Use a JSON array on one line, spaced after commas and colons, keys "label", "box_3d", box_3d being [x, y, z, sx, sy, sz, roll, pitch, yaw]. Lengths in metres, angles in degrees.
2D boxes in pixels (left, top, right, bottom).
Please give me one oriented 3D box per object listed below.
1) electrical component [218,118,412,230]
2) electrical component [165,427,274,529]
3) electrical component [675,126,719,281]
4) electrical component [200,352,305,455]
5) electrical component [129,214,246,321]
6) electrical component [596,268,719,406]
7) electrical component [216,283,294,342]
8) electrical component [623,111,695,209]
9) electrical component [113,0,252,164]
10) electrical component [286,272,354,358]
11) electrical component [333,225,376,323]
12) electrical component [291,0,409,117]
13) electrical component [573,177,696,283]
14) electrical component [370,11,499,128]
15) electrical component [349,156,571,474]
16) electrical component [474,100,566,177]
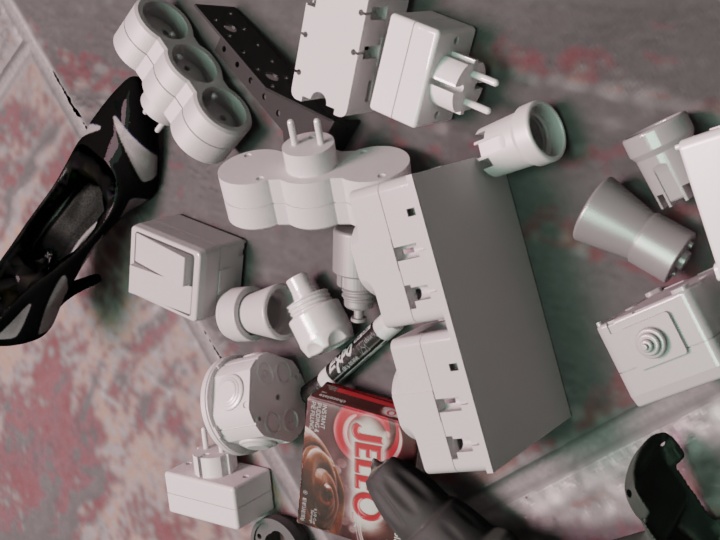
[{"label": "electrical component", "box_3d": [-0.033, -0.072, 0.748, 0.138, 0.052, 0.073, 0, 124, 15]}, {"label": "electrical component", "box_3d": [-0.123, 0.172, 0.923, 0.083, 0.047, 0.075, 4, 105, 37]}, {"label": "electrical component", "box_3d": [0.224, -0.037, 0.586, 0.061, 0.062, 0.096, -17, 92, 39]}, {"label": "electrical component", "box_3d": [-0.084, 0.105, 0.854, 0.051, 0.080, 0.080, -15, 93, 34]}, {"label": "electrical component", "box_3d": [-0.150, -0.004, 0.885, 0.096, 0.061, 0.061, 21, 115, 32]}, {"label": "electrical component", "box_3d": [0.186, 0.040, 0.615, 0.062, 0.096, 0.061, -29, 84, 40]}, {"label": "electrical component", "box_3d": [-0.081, 0.034, 0.853, 0.055, 0.045, 0.045, -5, 99, 39]}, {"label": "electrical component", "box_3d": [0.181, -0.064, 0.627, 0.040, 0.040, 0.046, -25, 93, 39]}, {"label": "electrical component", "box_3d": [-0.149, -0.139, 0.851, 0.074, 0.052, 0.138, -43, 76, 37]}, {"label": "electrical component", "box_3d": [-0.035, 0.032, 0.818, 0.043, 0.043, 0.062, -34, 80, 39]}, {"label": "electrical component", "box_3d": [0.000, 0.000, 0.784, 0.040, 0.040, 0.078, 13, 111, 34]}, {"label": "electrical component", "box_3d": [-0.004, -0.156, 0.732, 0.050, 0.056, 0.089, 26, 117, 29]}, {"label": "electrical component", "box_3d": [0.168, -0.022, 0.649, 0.065, 0.044, 0.044, 33, 121, 21]}, {"label": "electrical component", "box_3d": [0.056, -0.125, 0.701, 0.077, 0.047, 0.065, 28, 119, 28]}, {"label": "electrical component", "box_3d": [0.064, 0.026, 0.700, 0.060, 0.105, 0.186, -13, 95, 39]}, {"label": "electrical component", "box_3d": [0.101, -0.082, 0.684, 0.046, 0.040, 0.040, -18, 91, 45]}]
